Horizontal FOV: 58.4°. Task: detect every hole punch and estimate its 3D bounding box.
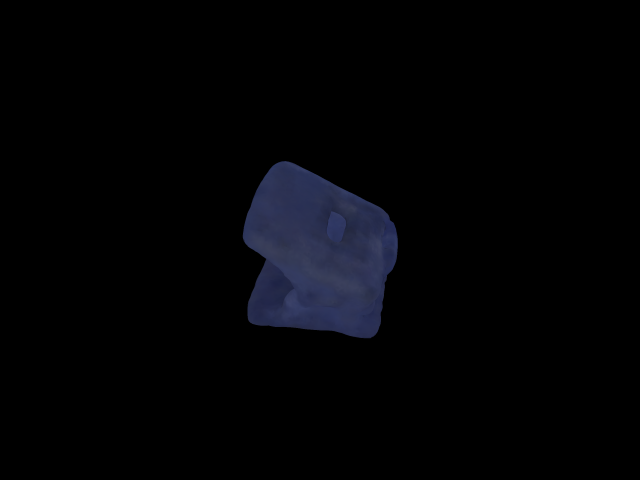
[{"bbox_3d":[0.004,0.001,0.400,0.101,0.091,0.108,5,36,7],"label":"hole punch"}]
